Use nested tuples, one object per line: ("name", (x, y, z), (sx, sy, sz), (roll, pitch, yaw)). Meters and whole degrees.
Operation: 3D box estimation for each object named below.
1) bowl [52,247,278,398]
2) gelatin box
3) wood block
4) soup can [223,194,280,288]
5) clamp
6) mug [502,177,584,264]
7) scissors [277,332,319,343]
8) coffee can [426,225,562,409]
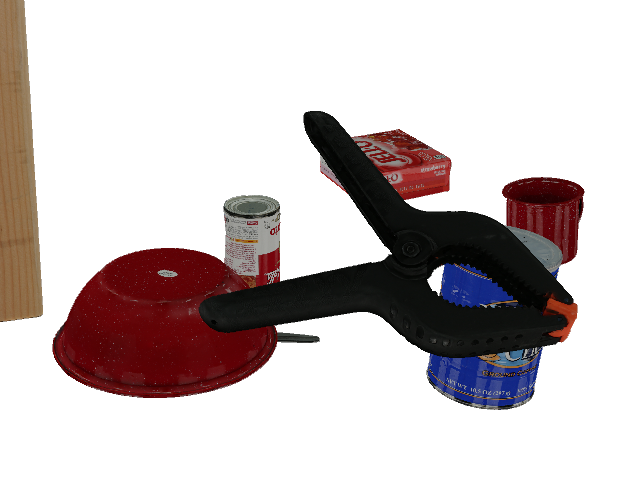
("bowl", (-0.110, 0.048, 0.763), (0.162, 0.055, 0.162), (2, 23, -1))
("gelatin box", (0.049, -0.059, 0.833), (0.073, 0.030, 0.089), (-11, 25, -20))
("wood block", (-0.220, -0.060, 0.625), (0.090, 0.206, 0.090), (-7, 26, -22))
("soup can", (-0.081, 0.005, 1.257), (0.068, 0.102, 0.068), (1, 24, -1))
("clamp", (0.043, 0.020, 0.630), (0.210, 0.164, 0.036), (26, -27, 15))
("mug", (0.268, -0.024, 1.253), (0.117, 0.081, 0.093), (-23, 29, -37))
("scissors", (-0.109, 0.091, 0.968), (0.202, 0.016, 0.096), (8, 18, 12))
("coffee can", (0.157, 0.068, 0.977), (0.103, 0.140, 0.103), (5, 23, -2))
